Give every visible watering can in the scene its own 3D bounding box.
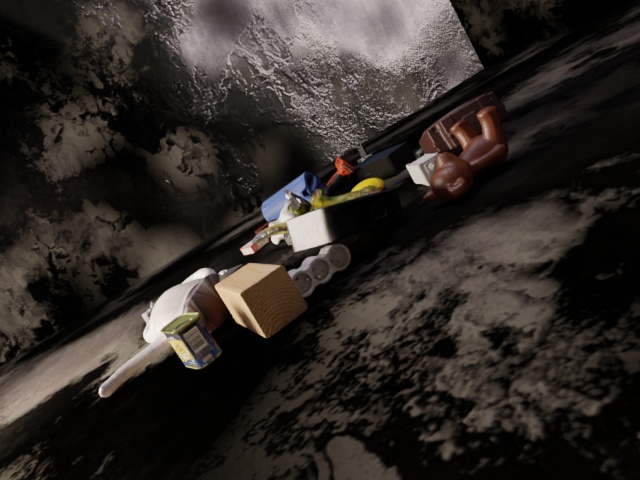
[{"bbox_3d":[-0.309,0.183,1.100,0.222,0.102,0.355,-17,31,39],"label":"watering can"}]

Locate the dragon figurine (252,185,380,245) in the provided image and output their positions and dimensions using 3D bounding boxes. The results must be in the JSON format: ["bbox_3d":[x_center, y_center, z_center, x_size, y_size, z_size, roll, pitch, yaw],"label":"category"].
[{"bbox_3d":[0.005,-0.075,1.486,0.406,0.122,0.245,-18,-1,41],"label":"dragon figurine"}]

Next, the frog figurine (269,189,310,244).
[{"bbox_3d":[-0.092,-0.058,1.622,0.135,0.123,0.162,111,179,-71],"label":"frog figurine"}]
